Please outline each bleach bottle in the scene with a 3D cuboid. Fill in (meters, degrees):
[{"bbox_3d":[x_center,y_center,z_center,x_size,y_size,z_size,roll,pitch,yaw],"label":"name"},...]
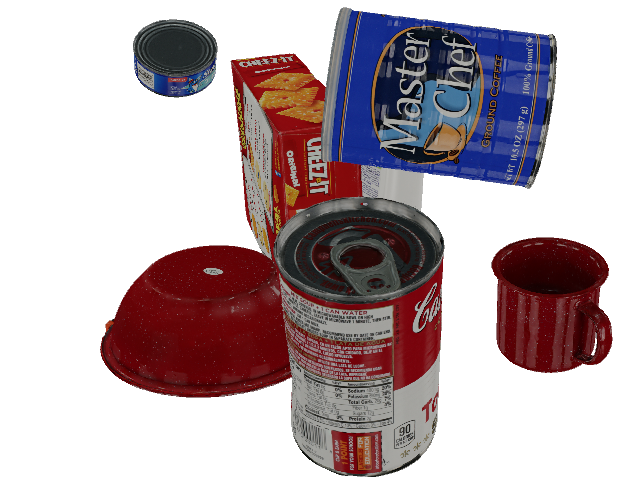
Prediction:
[{"bbox_3d":[0.076,-0.078,1.157,0.068,0.251,0.103,-5,23,-30],"label":"bleach bottle"}]

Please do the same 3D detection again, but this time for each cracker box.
[{"bbox_3d":[-0.021,-0.057,0.933,0.072,0.164,0.214,-9,26,-11],"label":"cracker box"}]

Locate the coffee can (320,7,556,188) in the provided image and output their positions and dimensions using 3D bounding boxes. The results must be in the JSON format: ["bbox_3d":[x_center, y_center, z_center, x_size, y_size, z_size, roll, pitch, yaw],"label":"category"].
[{"bbox_3d":[0.076,-0.094,0.709,0.140,0.103,0.103,8,0,3],"label":"coffee can"}]

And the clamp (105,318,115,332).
[{"bbox_3d":[-0.120,0.086,1.045,0.171,0.039,0.120,7,27,4],"label":"clamp"}]

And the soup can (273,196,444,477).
[{"bbox_3d":[0.017,0.042,0.452,0.068,0.102,0.068,-2,36,1],"label":"soup can"}]

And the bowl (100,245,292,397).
[{"bbox_3d":[-0.076,0.046,0.753,0.162,0.055,0.162,-1,23,0],"label":"bowl"}]

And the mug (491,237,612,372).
[{"bbox_3d":[0.194,0.060,0.876,0.093,0.081,0.117,-21,34,-27],"label":"mug"}]

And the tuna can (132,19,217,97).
[{"bbox_3d":[-0.149,-0.187,1.099,0.086,0.086,0.034,0,-39,-8],"label":"tuna can"}]
